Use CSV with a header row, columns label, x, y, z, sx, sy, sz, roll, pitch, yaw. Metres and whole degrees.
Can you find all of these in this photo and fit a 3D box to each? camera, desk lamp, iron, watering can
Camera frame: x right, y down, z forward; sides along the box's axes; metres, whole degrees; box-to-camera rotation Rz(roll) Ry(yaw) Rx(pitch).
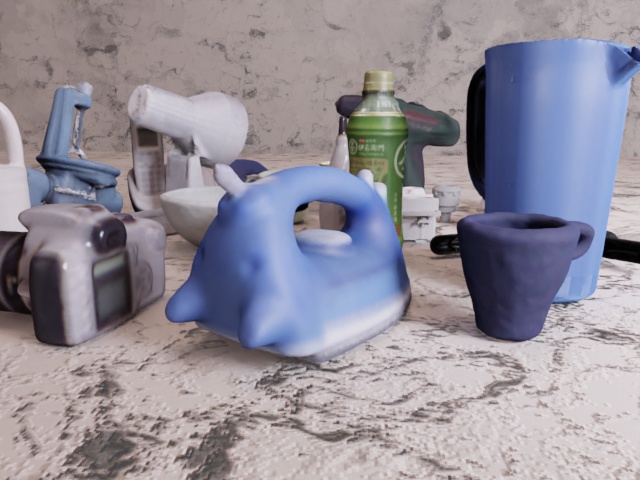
label,x,y,z,sx,sy,sz,roll,pitch,yaw
camera,-0.223,0.016,0.492,0.136,0.101,0.143,3,13,14
desk lamp,-0.212,-0.125,0.877,0.117,0.213,0.204,10,16,38
iron,0.004,0.002,0.470,0.118,0.141,0.259,10,15,37
watering can,-0.366,-0.057,0.603,0.172,0.194,0.101,10,16,37

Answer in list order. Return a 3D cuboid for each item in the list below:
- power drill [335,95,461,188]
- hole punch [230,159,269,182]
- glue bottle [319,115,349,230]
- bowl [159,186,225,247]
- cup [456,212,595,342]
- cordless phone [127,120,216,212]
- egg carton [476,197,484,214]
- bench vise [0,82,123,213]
label,x,y,z,sx,sy,sz,roll,pitch,yaw
power drill,0.138,-0.153,1.030,0.230,0.208,0.075,-2,13,-13
hole punch,-0.123,-0.103,1.065,0.100,0.091,0.109,11,16,40
glue bottle,0.035,-0.099,0.860,0.078,0.173,0.037,-11,17,-43
bowl,-0.123,-0.026,0.751,0.167,0.075,0.167,1,12,0
cup,0.165,0.029,0.460,0.118,0.095,0.091,-3,13,-17
cordless phone,-0.256,-0.134,0.983,0.148,0.185,0.093,-6,14,-28
egg carton,0.319,-0.043,0.861,0.150,0.069,0.107,-4,13,-20
bench vise,-0.376,-0.123,0.843,0.121,0.220,0.207,2,12,9
